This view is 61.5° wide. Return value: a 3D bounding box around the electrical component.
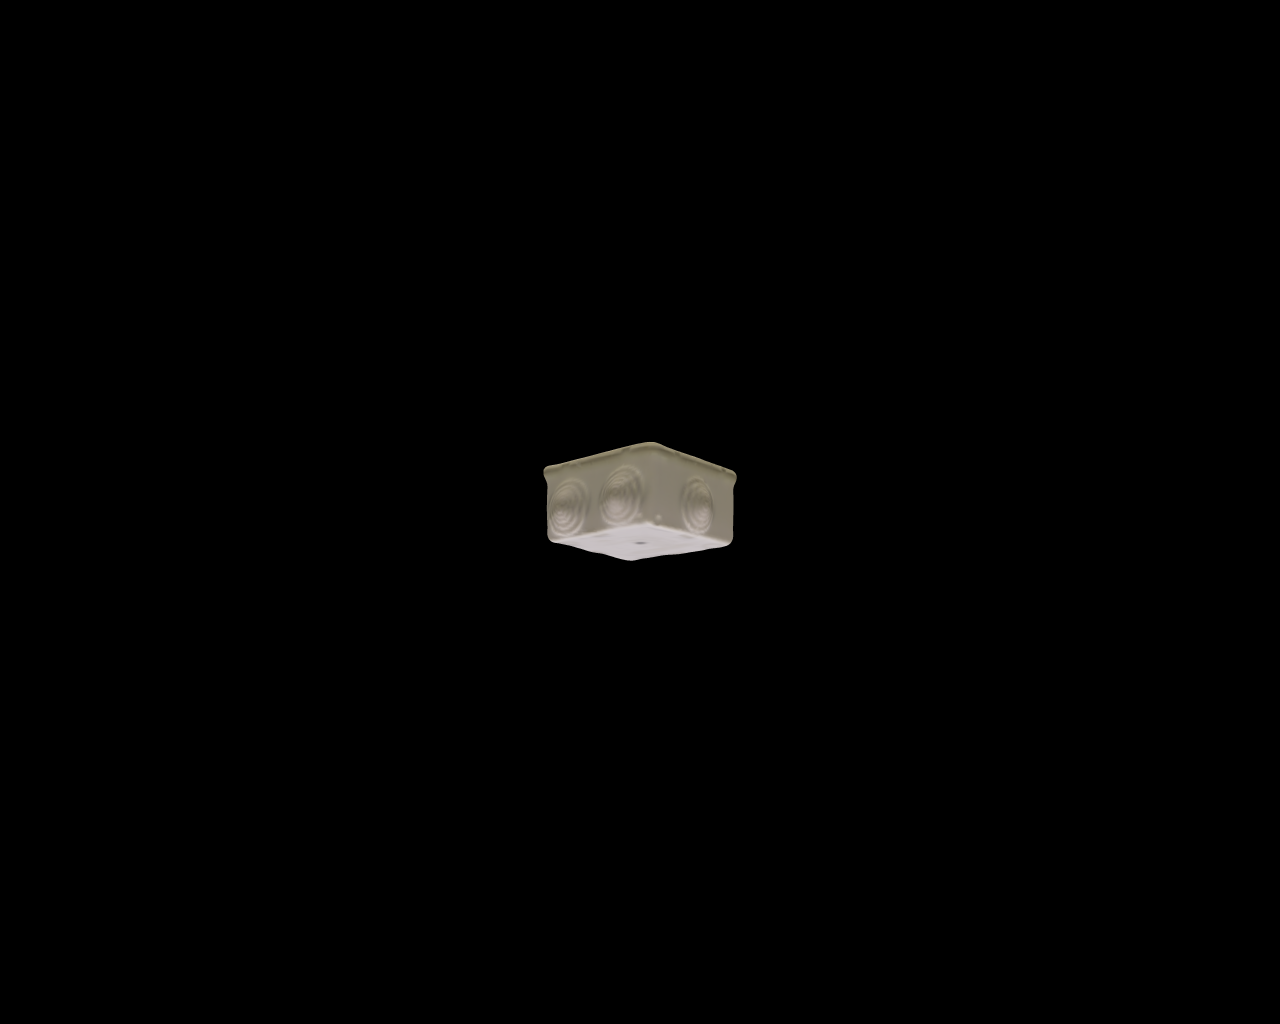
[{"bbox_3d":[0.001,-0.003,0.650,0.099,0.048,0.100,-11,-17,37],"label":"electrical component"}]
